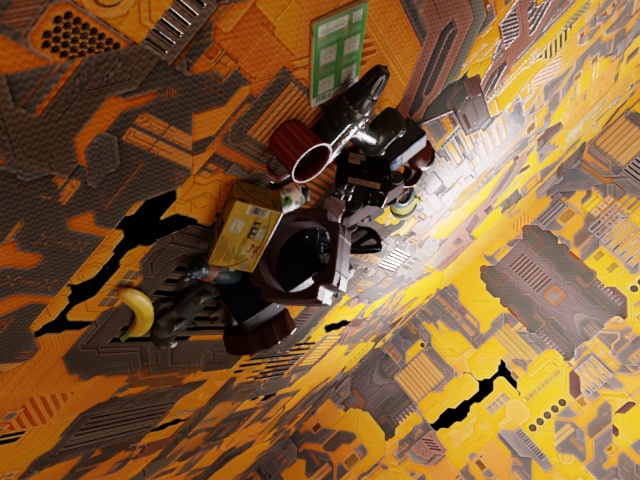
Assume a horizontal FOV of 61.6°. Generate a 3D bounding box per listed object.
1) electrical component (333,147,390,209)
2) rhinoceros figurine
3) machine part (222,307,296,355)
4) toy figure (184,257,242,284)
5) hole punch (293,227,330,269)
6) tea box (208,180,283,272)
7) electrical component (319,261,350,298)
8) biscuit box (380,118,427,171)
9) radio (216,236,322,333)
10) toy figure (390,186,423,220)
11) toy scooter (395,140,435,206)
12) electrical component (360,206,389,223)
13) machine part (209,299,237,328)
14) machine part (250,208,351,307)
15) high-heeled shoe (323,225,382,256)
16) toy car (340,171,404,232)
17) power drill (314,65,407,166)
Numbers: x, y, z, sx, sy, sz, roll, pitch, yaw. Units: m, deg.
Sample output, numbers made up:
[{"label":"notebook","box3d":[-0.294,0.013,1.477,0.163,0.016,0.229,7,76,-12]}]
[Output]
[{"label":"electrical component","box3d":[0.092,-0.141,1.171,0.058,0.115,0.134,111,-8,-50]},{"label":"rhinoceros figurine","box3d":[-0.305,0.158,1.167,0.190,0.073,0.112,-47,167,9]},{"label":"machine part","box3d":[-0.152,0.221,1.317,0.179,0.056,0.179,-19,-170,3]},{"label":"toy figure","box3d":[-0.228,0.064,1.130,0.064,0.058,0.154,-52,151,12]},{"label":"hole punch","box3d":[-0.003,-0.004,1.289,0.092,0.116,0.142,-45,161,-9]},{"label":"tea box","box3d":[-0.147,-0.023,1.039,0.098,0.068,0.169,16,129,-24]},{"label":"electrical component","box3d":[0.034,0.092,1.290,0.075,0.048,0.119,-53,164,-23]},{"label":"biscuit box","box3d":[0.157,-0.195,1.267,0.203,0.063,0.059,-38,157,-6]},{"label":"radio","box3d":[-0.120,0.098,1.262,0.229,0.131,0.073,-34,156,-19]},{"label":"toy figure","box3d":[0.224,-0.117,1.491,0.089,0.082,0.180,-45,159,0]},{"label":"toy scooter","box3d":[0.204,-0.183,1.341,0.135,0.075,0.183,25,96,-36]},{"label":"electrical component","box3d":[0.139,-0.085,1.465,0.102,0.045,0.078,-38,129,-15]},{"label":"machine part","box3d":[-0.171,0.151,1.348,0.243,0.079,0.079,-25,152,-36]},{"label":"machine part","box3d":[-0.040,0.038,1.150,0.202,0.201,0.087,-2,161,26]},{"label":"high-heeled shoe","box3d":[0.038,0.043,1.399,0.249,0.145,0.086,-41,156,-5]},{"label":"toy car","box3d":[0.117,-0.091,1.244,0.202,0.053,0.089,-32,155,-26]},{"label":"power drill","box3d":[0.092,-0.232,1.055,0.232,0.086,0.207,-44,165,27]}]
